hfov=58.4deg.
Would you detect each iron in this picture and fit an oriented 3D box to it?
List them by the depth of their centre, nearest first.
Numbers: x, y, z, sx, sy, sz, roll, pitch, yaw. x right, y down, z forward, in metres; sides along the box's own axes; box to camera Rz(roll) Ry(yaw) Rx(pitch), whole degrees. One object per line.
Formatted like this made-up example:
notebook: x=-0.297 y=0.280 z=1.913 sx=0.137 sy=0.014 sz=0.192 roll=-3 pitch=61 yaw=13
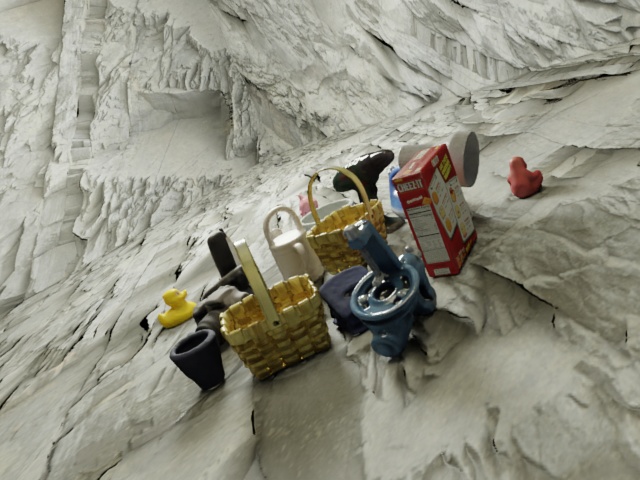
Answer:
iron: x=0.236 y=-0.145 z=1.520 sx=0.119 sy=0.141 sz=0.257 roll=-30 pitch=17 yaw=-19

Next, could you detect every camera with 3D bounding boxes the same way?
camera: x=-0.227 y=0.170 z=1.245 sx=0.142 sy=0.101 sz=0.137 roll=-14 pitch=19 yaw=31

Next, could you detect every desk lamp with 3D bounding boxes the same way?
desk lamp: x=0.271 y=-0.126 z=1.277 sx=0.202 sy=0.214 sz=0.118 roll=-11 pitch=20 yaw=37

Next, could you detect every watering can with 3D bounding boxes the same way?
watering can: x=-0.077 y=0.011 z=1.370 sx=0.172 sy=0.194 sz=0.101 roll=-6 pitch=24 yaw=47

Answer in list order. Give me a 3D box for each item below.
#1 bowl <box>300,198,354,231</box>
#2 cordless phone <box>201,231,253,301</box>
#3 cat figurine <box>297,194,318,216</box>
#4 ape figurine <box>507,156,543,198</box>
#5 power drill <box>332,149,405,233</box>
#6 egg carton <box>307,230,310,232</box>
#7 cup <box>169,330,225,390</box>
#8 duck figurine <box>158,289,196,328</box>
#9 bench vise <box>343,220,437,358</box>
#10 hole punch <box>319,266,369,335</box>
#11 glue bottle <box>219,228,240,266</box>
bowl: x=0.030 y=-0.050 z=1.632 sx=0.167 sy=0.075 sz=0.167 roll=-22 pitch=16 yaw=7
cordless phone: x=-0.252 y=0.083 z=1.406 sx=0.093 sy=0.185 sz=0.148 roll=-10 pitch=21 yaw=40
cat figurine: x=-0.038 y=-0.097 z=1.799 sx=0.067 sy=0.118 sz=0.127 roll=-27 pitch=16 yaw=-9
ape figurine: x=0.458 y=-0.148 z=1.302 sx=0.076 sy=0.092 sz=0.077 roll=-35 pitch=19 yaw=-32
power drill: x=0.136 y=-0.122 z=1.466 sx=0.076 sy=0.209 sz=0.228 roll=-36 pitch=20 yaw=-35
egg carton: x=0.014 y=0.005 z=1.486 sx=0.107 sy=0.069 sz=0.150 roll=-23 pitch=16 yaw=3
cup: x=-0.222 y=0.225 z=1.072 sx=0.092 sy=0.095 sz=0.117 roll=-28 pitch=16 yaw=-12
duck figurine: x=-0.378 y=0.171 z=1.486 sx=0.105 sy=0.086 sz=0.077 roll=-30 pitch=17 yaw=-21
bench vise: x=0.102 y=0.052 z=0.937 sx=0.121 sy=0.220 sz=0.207 roll=-19 pitch=17 yaw=18
hole punch: x=0.069 y=0.106 z=1.047 sx=0.109 sy=0.091 sz=0.100 roll=-30 pitch=17 yaw=-19
glue bottle: x=-0.226 y=0.044 z=1.516 sx=0.037 sy=0.173 sz=0.078 roll=-21 pitch=16 yaw=9
